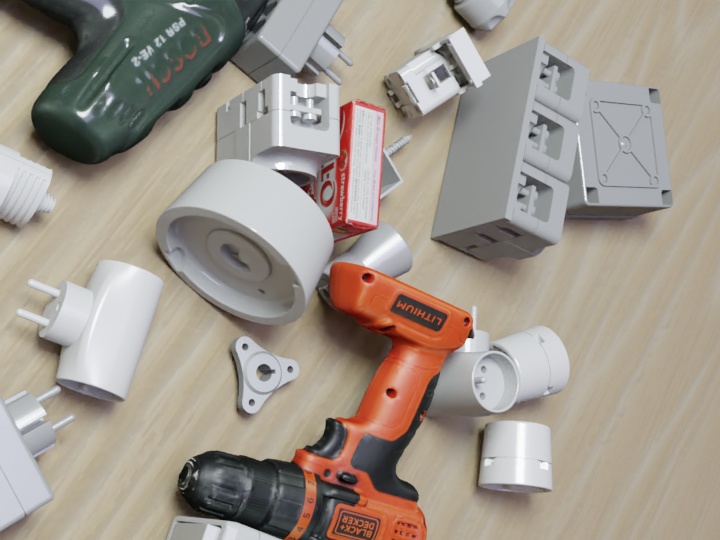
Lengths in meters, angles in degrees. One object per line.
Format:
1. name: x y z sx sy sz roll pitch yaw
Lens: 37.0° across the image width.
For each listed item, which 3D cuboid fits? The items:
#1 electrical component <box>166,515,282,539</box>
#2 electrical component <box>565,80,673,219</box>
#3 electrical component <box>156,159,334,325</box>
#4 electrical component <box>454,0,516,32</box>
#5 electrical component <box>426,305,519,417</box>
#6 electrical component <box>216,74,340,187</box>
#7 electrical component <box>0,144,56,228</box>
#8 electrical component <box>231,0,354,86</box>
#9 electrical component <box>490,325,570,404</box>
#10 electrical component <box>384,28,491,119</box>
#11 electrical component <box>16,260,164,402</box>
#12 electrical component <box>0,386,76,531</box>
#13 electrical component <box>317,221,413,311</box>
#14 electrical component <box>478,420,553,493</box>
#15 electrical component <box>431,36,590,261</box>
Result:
1. electrical component: -0.084 0.185 0.645 0.061 0.096 0.061 29 67 -26
2. electrical component: 0.204 -0.100 0.909 0.109 0.056 0.108 -1 83 -34
3. electrical component: -0.068 -0.023 0.688 0.108 0.108 0.060 44 55 -20
4. electrical component: 0.091 -0.225 0.864 0.062 0.043 0.043 40 63 -20
5. electrical component: 0.075 0.066 0.783 0.043 0.077 0.079 12 75 -31
6. electrical component: -0.056 -0.087 0.715 0.050 0.089 0.055 5 79 -33
7. electrical component: -0.218 -0.053 0.630 0.081 0.043 0.043 25 69 -28
8. electrical component: -0.036 -0.163 0.767 0.076 0.047 0.083 39 63 -23
9. electrical component: 0.125 0.074 0.829 0.047 0.055 0.055 -12 89 -31
10. electrical component: 0.055 -0.146 0.812 0.064 0.081 0.042 -33 101 -10
11. electrical component: -0.167 0.031 0.649 0.079 0.044 0.077 26 69 -28
12. electrical component: -0.200 0.094 0.614 0.076 0.047 0.083 -30 99 -33
13. electrical component: 0.000 0.000 0.767 0.065 0.044 0.044 -37 102 -27
14. electrical component: 0.118 0.141 0.813 0.055 0.055 0.047 15 70 -31
15. electrical component: 0.119 -0.089 0.831 0.062 0.089 0.150 23 70 -28
